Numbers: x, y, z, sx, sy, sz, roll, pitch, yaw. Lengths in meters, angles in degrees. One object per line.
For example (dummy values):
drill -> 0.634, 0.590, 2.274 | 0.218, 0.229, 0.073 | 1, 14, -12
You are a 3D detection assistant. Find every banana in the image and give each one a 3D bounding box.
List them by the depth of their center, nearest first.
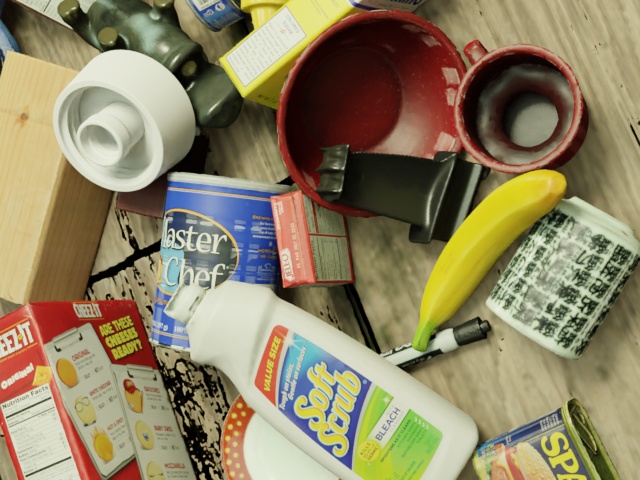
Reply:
banana -> 0.126, 0.005, 0.794 | 0.037, 0.069, 0.198 | 17, 133, -16

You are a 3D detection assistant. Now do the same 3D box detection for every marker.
marker -> 0.080, 0.089, 0.854 | 0.121, 0.020, 0.020 | -23, 80, 20

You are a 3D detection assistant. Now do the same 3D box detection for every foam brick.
foam brick -> -0.137, -0.057, 0.929 | 0.051, 0.053, 0.078 | 13, 94, 22

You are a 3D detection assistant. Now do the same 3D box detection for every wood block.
wood block -> -0.245, -0.052, 0.954 | 0.091, 0.090, 0.206 | 19, 95, 22

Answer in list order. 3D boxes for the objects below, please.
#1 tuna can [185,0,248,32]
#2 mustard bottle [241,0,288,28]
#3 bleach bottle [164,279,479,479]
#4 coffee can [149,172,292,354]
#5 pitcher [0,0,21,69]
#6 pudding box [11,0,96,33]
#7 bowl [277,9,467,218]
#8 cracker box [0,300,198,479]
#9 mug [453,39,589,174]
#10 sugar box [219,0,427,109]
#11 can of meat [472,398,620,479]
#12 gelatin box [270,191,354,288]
tuna can -> -0.092, -0.221, 0.899 | 0.034, 0.086, 0.086 | -24, 80, 18
mustard bottle -> -0.046, -0.263, 0.875 | 0.058, 0.096, 0.191 | -2, 87, 20
bleach bottle -> -0.009, 0.114, 0.810 | 0.250, 0.068, 0.102 | 32, 95, -6
coffee can -> -0.082, 0.020, 0.877 | 0.103, 0.102, 0.140 | 7, 91, 22
pitcher -> -0.358, -0.179, 0.990 | 0.145, 0.149, 0.243 | 25, 95, 53
pudding box -> -0.240, -0.246, 0.947 | 0.090, 0.113, 0.039 | -57, 34, 11
bowl -> 0.035, -0.102, 0.832 | 0.162, 0.162, 0.055 | -63, 27, 9
cracker box -> -0.185, 0.160, 0.882 | 0.072, 0.164, 0.214 | -25, 79, 17
mug -> 0.147, -0.102, 0.799 | 0.093, 0.081, 0.117 | -42, 74, 16
sugar box -> 0.014, -0.175, 0.850 | 0.176, 0.093, 0.048 | -35, 77, 18
can of meat -> 0.173, 0.182, 0.794 | 0.084, 0.057, 0.102 | -30, 77, 21
gelatin box -> -0.006, 0.001, 0.854 | 0.030, 0.089, 0.073 | -11, 84, 23
